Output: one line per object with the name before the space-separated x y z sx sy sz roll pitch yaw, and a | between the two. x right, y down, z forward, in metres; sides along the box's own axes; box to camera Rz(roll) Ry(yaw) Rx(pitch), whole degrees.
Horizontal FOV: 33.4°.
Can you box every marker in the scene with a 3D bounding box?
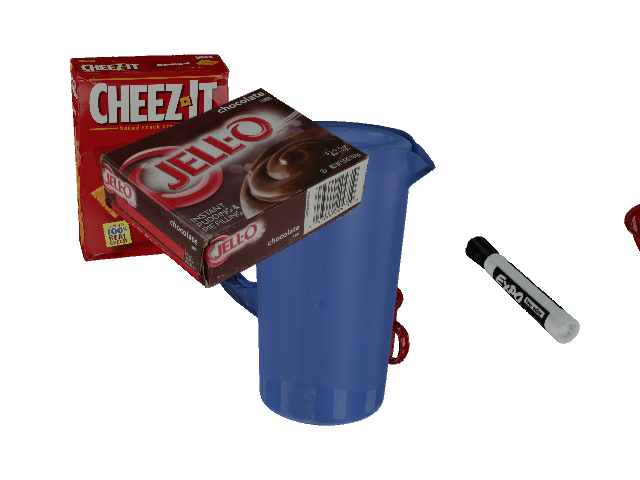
marker | 0.139 0.031 0.755 0.020 0.020 0.121 0 30 -29

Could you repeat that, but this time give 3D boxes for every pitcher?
pitcher | -0.005 0.023 0.891 0.144 0.243 0.149 -8 19 -32

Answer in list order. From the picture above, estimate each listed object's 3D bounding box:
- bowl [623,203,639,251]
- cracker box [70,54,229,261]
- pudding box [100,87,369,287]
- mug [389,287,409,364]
bowl | 0.403 0.005 1.129 0.162 0.055 0.162 -3 23 1
cracker box | -0.185 -0.090 1.171 0.164 0.214 0.072 -5 26 -17
pudding box | -0.045 -0.032 0.565 0.113 0.039 0.090 -27 49 -35
mug | 0.054 0.100 1.205 0.117 0.081 0.093 26 37 35
